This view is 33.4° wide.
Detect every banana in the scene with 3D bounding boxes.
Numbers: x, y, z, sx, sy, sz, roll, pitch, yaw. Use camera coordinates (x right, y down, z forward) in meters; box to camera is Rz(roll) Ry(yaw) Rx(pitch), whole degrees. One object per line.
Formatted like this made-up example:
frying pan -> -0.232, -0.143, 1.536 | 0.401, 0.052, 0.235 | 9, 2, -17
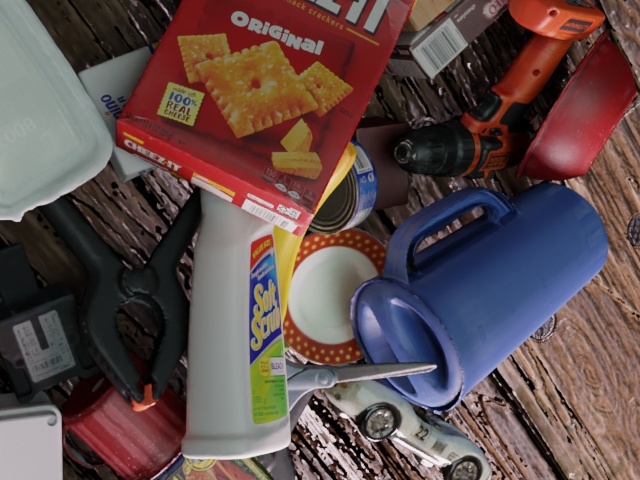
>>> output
banana -> -0.021, -0.003, 0.922 | 0.037, 0.070, 0.198 | -12, 125, -53

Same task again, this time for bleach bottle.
bleach bottle -> -0.070, 0.046, 0.867 | 0.102, 0.068, 0.251 | 9, 78, -66

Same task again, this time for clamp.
clamp -> -0.051, 0.191, 0.988 | 0.120, 0.039, 0.171 | -9, 104, -13
clamp -> -0.161, 0.032, 0.866 | 0.164, 0.036, 0.210 | 6, 71, -22

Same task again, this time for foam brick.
foam brick -> 0.045, -0.070, 0.970 | 0.052, 0.051, 0.078 | -9, 105, -24

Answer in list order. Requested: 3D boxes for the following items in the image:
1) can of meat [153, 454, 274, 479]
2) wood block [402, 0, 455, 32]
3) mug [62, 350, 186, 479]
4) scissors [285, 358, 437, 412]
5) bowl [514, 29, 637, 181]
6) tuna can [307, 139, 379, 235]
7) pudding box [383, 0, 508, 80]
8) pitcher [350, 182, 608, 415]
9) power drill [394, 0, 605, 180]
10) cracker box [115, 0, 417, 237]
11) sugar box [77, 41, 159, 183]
can of meat -> -0.098, 0.210, 0.930 | 0.084, 0.057, 0.102 | -43, 106, -4
wood block -> 0.042, -0.287, 0.899 | 0.090, 0.091, 0.206 | -42, 114, -11
mug -> -0.171, 0.154, 0.905 | 0.117, 0.093, 0.081 | -33, 112, 23
scissors -> -0.004, 0.134, 0.921 | 0.202, 0.016, 0.096 | 8, 110, 11
bowl -> 0.247, -0.112, 0.994 | 0.055, 0.162, 0.162 | 32, 86, 11
tuna can -> 0.009, -0.049, 0.937 | 0.033, 0.086, 0.086 | -19, 111, -47
pudding box -> 0.107, -0.193, 0.950 | 0.113, 0.090, 0.039 | -42, 113, -11
pitcher -> 0.153, 0.033, 0.977 | 0.242, 0.149, 0.145 | -32, 76, -32
power drill -> 0.157, -0.137, 0.942 | 0.184, 0.057, 0.188 | -11, 139, -50
cracker box -> -0.039, -0.135, 0.833 | 0.164, 0.072, 0.213 | 27, 74, -4
sugar box -> -0.103, -0.124, 0.882 | 0.176, 0.048, 0.093 | -25, 91, -16
